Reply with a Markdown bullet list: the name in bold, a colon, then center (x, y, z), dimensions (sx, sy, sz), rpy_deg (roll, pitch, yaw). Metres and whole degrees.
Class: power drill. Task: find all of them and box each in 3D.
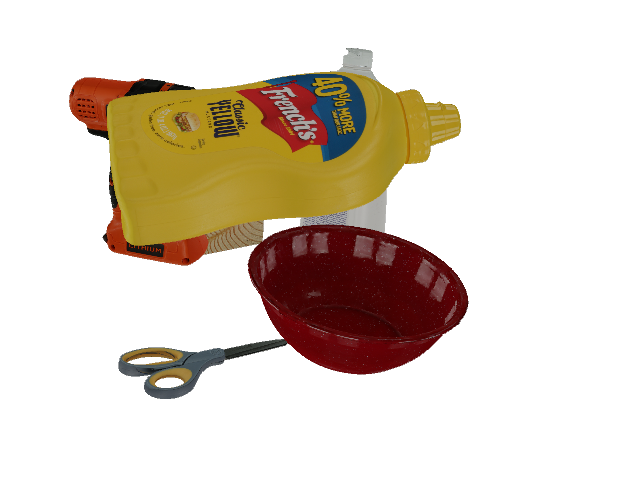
- **power drill**: center (-0.157, -0.070, 1.070), dimensions (0.185, 0.188, 0.057), rpy_deg (11, 30, 20)

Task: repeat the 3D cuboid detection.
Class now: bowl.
- **bowl**: center (0.024, 0.049, 0.783), dimensions (0.162, 0.055, 0.162), rpy_deg (8, 28, -4)

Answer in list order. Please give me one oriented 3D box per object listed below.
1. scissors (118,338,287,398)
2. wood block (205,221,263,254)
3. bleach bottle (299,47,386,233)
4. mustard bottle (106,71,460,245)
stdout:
- **scissors**: center (-0.117, 0.137, 1.162), dimensions (0.201, 0.016, 0.096), rpy_deg (-1, 27, -20)
- **wood block**: center (-0.156, -0.066, 1.275), dimensions (0.090, 0.090, 0.206), rpy_deg (-12, 28, -31)
- **bleach bottle**: center (0.033, -0.077, 1.144), dimensions (0.103, 0.251, 0.067), rpy_deg (18, 18, 38)
- **mustard bottle**: center (-0.017, -0.052, 0.585), dimensions (0.191, 0.058, 0.096), rpy_deg (-9, 42, -7)
